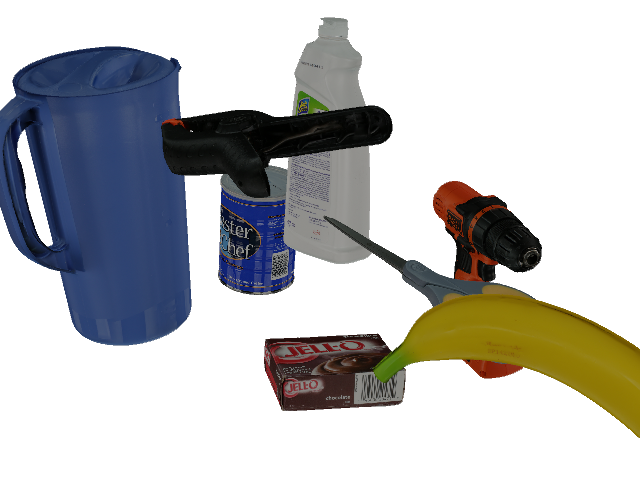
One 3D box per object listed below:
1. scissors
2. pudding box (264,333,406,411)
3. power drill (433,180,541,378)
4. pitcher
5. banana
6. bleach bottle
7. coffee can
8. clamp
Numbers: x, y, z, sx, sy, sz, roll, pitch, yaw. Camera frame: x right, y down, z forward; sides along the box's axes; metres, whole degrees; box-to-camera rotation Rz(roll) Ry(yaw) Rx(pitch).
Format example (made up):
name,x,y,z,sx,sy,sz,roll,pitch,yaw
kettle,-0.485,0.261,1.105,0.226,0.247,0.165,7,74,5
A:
name,x,y,z,sx,sy,sz,roll,pitch,yaw
scissors,0.092,0.027,0.809,0.096,0.016,0.202,-8,35,-31
pudding box,0.011,0.117,0.963,0.113,0.039,0.090,0,17,-13
power drill,0.176,0.046,1.116,0.057,0.188,0.184,-11,25,-15
pitcher,-0.183,-0.032,0.906,0.149,0.243,0.145,-5,26,-3
banana,0.131,0.073,0.573,0.198,0.070,0.037,18,12,14
bleach bottle,0.013,-0.108,1.139,0.103,0.251,0.067,19,23,39
coffee can,-0.080,-0.015,1.387,0.103,0.140,0.103,3,27,-2
clamp,-0.052,-0.058,0.685,0.172,0.039,0.120,1,18,39
